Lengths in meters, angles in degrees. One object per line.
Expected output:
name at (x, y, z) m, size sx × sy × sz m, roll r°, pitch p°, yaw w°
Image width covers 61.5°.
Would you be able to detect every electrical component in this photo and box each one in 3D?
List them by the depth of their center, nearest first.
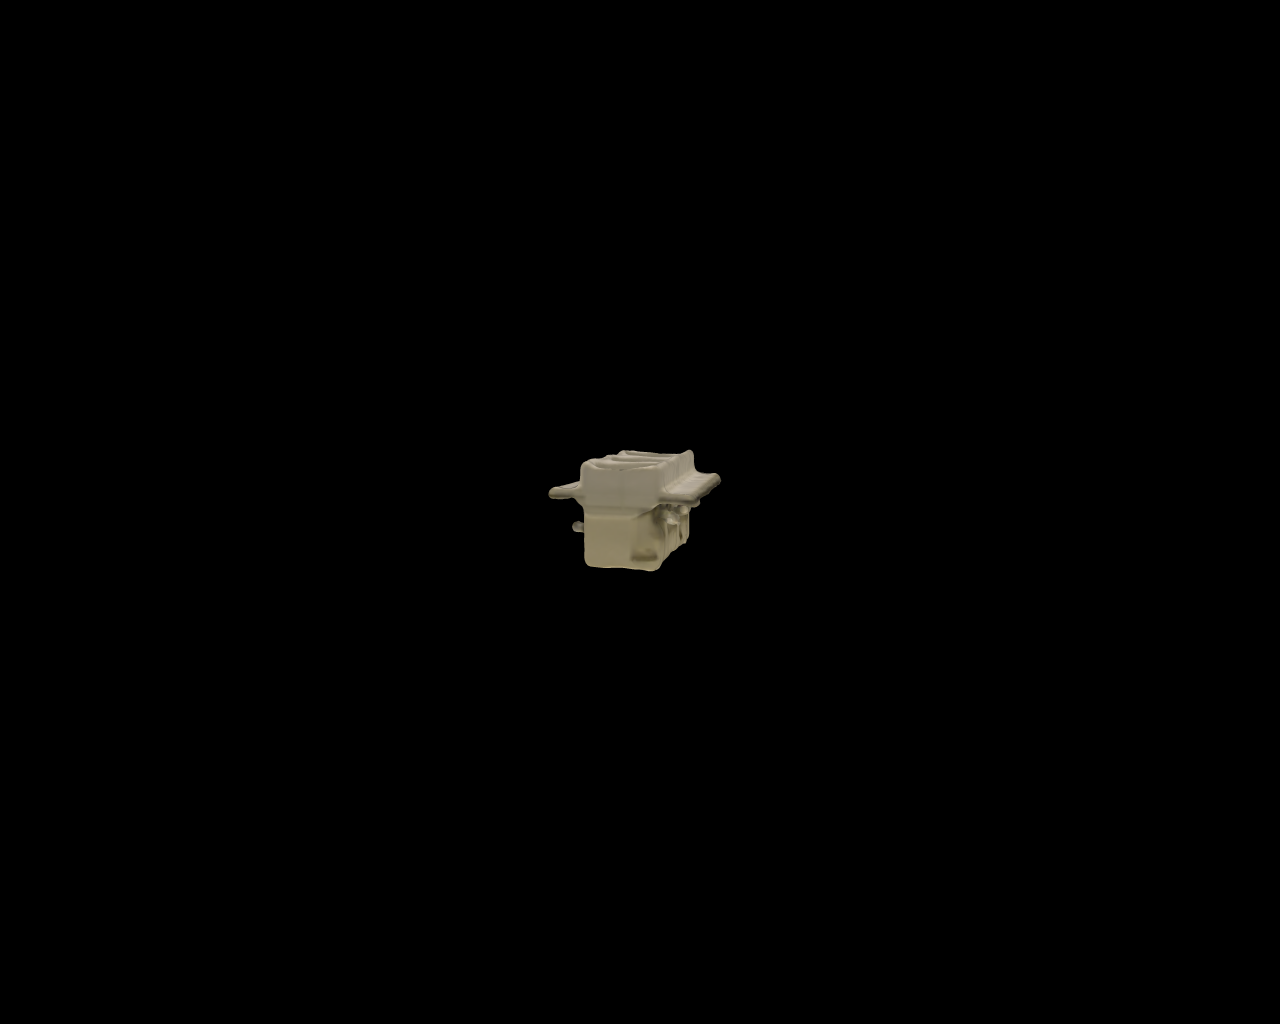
electrical component at (0.001, -0.003, 0.650) m, size 0.079 × 0.063 × 0.121 m, roll 1°, pitch 7°, yaw 11°
